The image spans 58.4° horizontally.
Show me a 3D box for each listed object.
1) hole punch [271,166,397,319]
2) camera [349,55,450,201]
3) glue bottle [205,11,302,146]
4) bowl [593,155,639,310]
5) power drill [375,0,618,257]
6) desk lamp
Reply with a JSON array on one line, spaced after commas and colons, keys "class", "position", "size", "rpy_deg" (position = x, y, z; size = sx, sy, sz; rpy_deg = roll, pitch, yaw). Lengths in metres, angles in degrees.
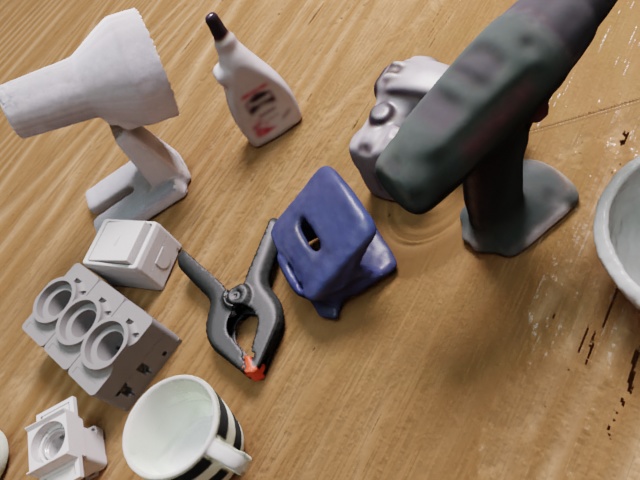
[{"class": "hole punch", "position": [0.005, 0.002, 0.543], "size": [0.101, 0.091, 0.108], "rpy_deg": [-33, 52, 0]}, {"class": "camera", "position": [0.117, -0.114, 0.563], "size": [0.136, 0.101, 0.143], "rpy_deg": [19, 68, 32]}, {"class": "glue bottle", "position": [-0.085, -0.185, 0.652], "size": [0.078, 0.174, 0.037], "rpy_deg": [-35, 52, -1]}, {"class": "bowl", "position": [0.293, 0.007, 0.424], "size": [0.167, 0.075, 0.167], "rpy_deg": [-11, 55, 17]}, {"class": "power drill", "position": [0.154, -0.086, 0.460], "size": [0.230, 0.209, 0.075], "rpy_deg": [-40, 52, -5]}, {"class": "desk lamp", "position": [-0.235, -0.127, 0.654], "size": [0.203, 0.214, 0.117], "rpy_deg": [-34, 52, 0]}]
